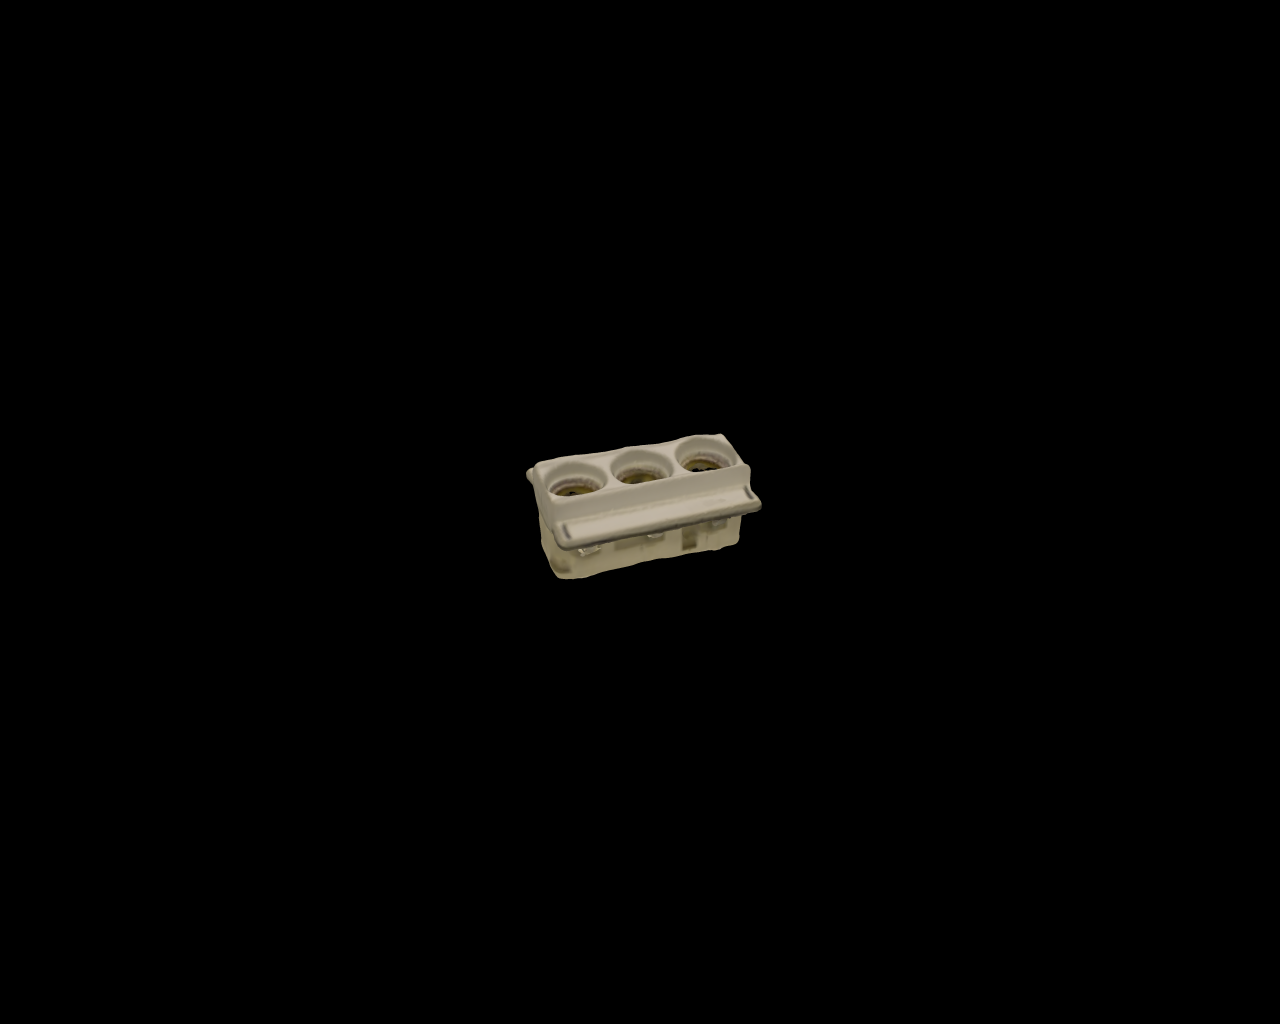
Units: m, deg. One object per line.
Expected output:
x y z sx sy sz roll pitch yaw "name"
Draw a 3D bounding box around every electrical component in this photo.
0.001 -0.003 0.650 0.121 0.063 0.079 -11 36 -16 "electrical component"
